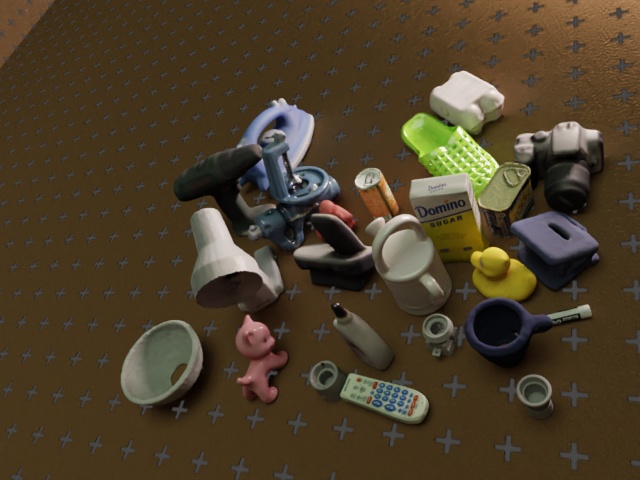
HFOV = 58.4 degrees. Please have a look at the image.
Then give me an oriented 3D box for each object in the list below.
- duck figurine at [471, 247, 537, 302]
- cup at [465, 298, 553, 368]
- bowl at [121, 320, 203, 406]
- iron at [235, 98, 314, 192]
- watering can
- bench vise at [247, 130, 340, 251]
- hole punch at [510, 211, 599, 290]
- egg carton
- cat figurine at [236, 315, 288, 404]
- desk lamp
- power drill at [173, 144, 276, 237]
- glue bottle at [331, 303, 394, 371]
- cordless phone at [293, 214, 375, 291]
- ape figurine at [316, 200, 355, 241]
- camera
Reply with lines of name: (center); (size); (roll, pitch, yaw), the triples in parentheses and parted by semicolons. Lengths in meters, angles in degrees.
duck figurine: (0.284, 0.048, 0.899); (0.104, 0.086, 0.077); (19, 66, 39)
cup: (0.276, 0.140, 0.823); (0.117, 0.095, 0.091); (-13, 49, 20)
bowl: (-0.281, 0.240, 1.070); (0.167, 0.075, 0.167); (-15, 49, 18)
iron: (-0.110, -0.238, 1.313); (0.118, 0.142, 0.258); (14, 63, 37)
watering can: (0.134, 0.030, 0.922); (0.172, 0.195, 0.101); (21, 67, 39)
bench vise: (-0.065, -0.091, 1.113); (0.121, 0.220, 0.207); (12, 61, 36)
hole punch: (0.363, 0.002, 0.888); (0.101, 0.091, 0.108); (-36, 45, 0)
egg carton: (0.295, -0.281, 1.169); (0.107, 0.070, 0.150); (-38, 46, -3)
cat figurine: (-0.112, 0.198, 0.979); (0.067, 0.118, 0.128); (-4, 53, 27)
desk lamp: (-0.161, 0.050, 1.058); (0.118, 0.214, 0.203); (-28, 46, 7)
power drill: (-0.177, -0.102, 1.193); (0.229, 0.209, 0.075); (-12, 50, 21)
glue bottle: (0.054, 0.143, 0.890); (0.077, 0.174, 0.037); (21, 67, 39)
cordless phone: (0.009, 0.004, 1.020); (0.147, 0.186, 0.094); (1, 55, 30)
ape figurine: (0.023, -0.040, 1.113); (0.077, 0.092, 0.076); (-14, 49, 19)
camera: (0.397, -0.122, 0.962); (0.142, 0.101, 0.137); (-2, 54, 29)
